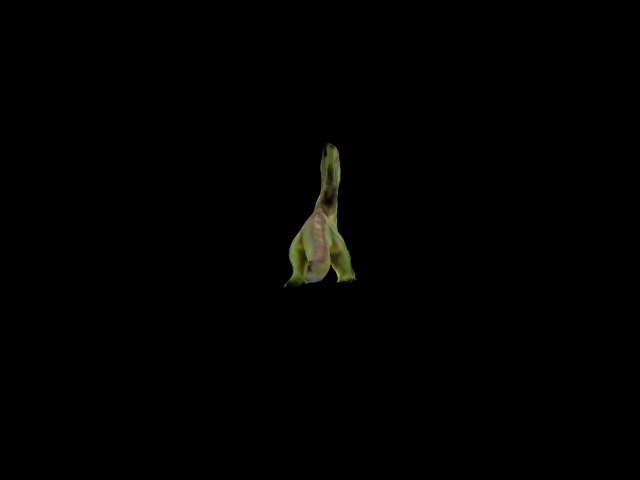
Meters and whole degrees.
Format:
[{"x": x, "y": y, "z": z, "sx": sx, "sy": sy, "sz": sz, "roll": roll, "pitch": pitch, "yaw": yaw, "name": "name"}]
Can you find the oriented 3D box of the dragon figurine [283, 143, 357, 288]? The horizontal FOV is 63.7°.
[{"x": 0.003, "y": -0.043, "z": 0.850, "sx": 0.122, "sy": 0.244, "sz": 0.408, "roll": 0, "pitch": -7, "yaw": 0, "name": "dragon figurine"}]
